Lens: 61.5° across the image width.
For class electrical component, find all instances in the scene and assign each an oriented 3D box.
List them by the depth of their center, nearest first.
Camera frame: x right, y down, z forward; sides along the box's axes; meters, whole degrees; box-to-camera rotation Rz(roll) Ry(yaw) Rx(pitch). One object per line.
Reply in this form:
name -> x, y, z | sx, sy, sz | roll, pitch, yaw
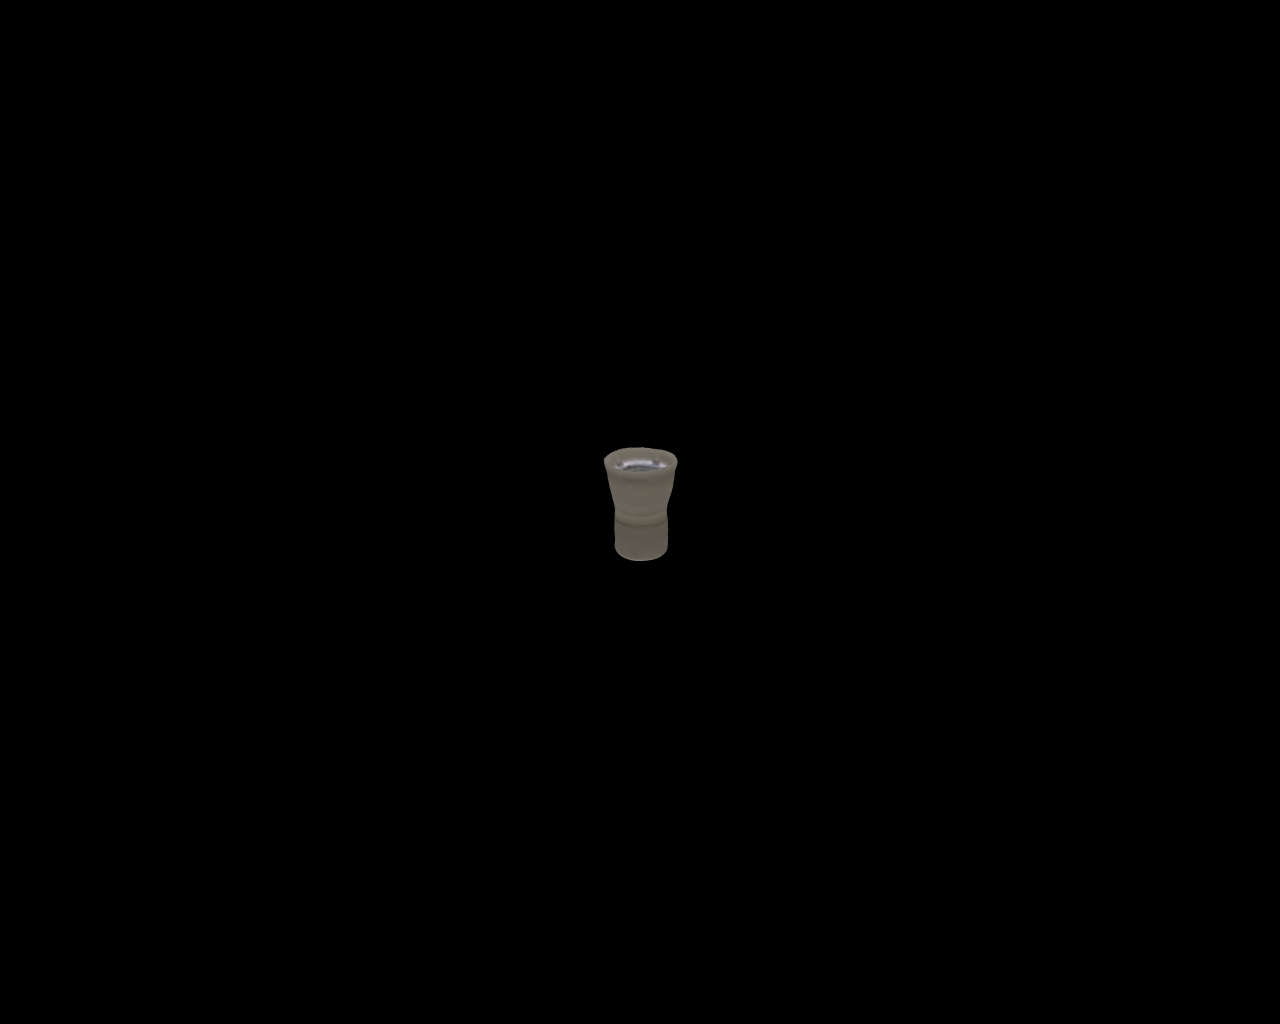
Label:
electrical component -> 0.001, -0.003, 0.650 | 0.044, 0.065, 0.044 | 0, 25, 0
